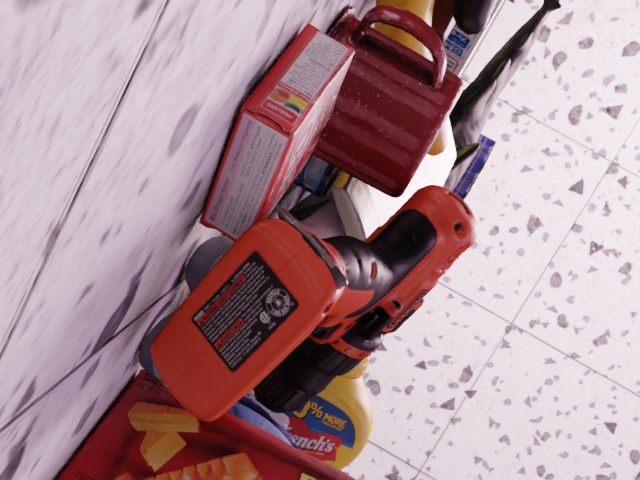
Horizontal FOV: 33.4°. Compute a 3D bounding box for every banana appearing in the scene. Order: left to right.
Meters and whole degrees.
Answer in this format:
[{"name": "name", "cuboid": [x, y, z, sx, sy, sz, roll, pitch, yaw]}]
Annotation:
[{"name": "banana", "cuboid": [0.066, -0.135, 0.690, 0.037, 0.070, 0.198, -44, 157, -33]}]

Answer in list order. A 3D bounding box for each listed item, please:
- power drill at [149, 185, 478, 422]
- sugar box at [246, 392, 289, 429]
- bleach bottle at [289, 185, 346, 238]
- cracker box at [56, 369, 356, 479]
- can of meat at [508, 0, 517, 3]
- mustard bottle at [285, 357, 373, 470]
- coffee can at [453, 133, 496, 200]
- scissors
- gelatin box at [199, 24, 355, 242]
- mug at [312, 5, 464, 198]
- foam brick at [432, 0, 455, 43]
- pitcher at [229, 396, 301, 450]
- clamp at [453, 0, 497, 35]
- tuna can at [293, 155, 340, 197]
[{"name": "power drill", "cuboid": [-0.009, 0.044, 0.588, 0.185, 0.057, 0.187, -49, 163, 21]}, {"name": "sugar box", "cuboid": [-0.101, 0.183, 0.811, 0.176, 0.093, 0.048, -61, 178, 23]}, {"name": "bleach bottle", "cuboid": [-0.005, 0.001, 0.780, 0.103, 0.068, 0.250, -26, -174, 34]}, {"name": "cracker box", "cuboid": [-0.074, 0.182, 0.538, 0.072, 0.164, 0.213, -65, 175, 37]}, {"name": "can of meat", "cuboid": [0.128, -0.226, 0.825, 0.057, 0.084, 0.102, -60, 177, 16]}, {"name": "mustard bottle", "cuboid": [-0.012, 0.150, 0.846, 0.192, 0.096, 0.058, -63, 177, 15]}, {"name": "coffee can", "cuboid": [0.108, -0.099, 1.177, 0.103, 0.140, 0.103, -60, 177, -6]}, {"name": "scissors", "cuboid": [-0.056, 0.064, 0.642, 0.096, 0.016, 0.202, -49, 156, -17]}, {"name": "gelatin box", "cuboid": [-0.021, -0.049, 0.518, 0.073, 0.030, 0.089, -57, 176, -41]}, {"name": "mug", "cuboid": [0.035, -0.085, 0.621, 0.093, 0.081, 0.117, -58, 176, -44]}, {"name": "foam brick", "cuboid": [0.084, -0.188, 0.755, 0.078, 0.053, 0.051, -60, 176, 8]}, {"name": "pitcher", "cuboid": [-0.120, 0.224, 0.725, 0.243, 0.149, 0.145, -58, -166, 30]}, {"name": "clamp", "cuboid": [0.149, -0.254, 0.692, 0.164, 0.036, 0.210, -36, 143, -37]}, {"name": "tuna can", "cuboid": [0.007, -0.073, 0.733, 0.086, 0.034, 0.086, -60, 177, -5]}]
